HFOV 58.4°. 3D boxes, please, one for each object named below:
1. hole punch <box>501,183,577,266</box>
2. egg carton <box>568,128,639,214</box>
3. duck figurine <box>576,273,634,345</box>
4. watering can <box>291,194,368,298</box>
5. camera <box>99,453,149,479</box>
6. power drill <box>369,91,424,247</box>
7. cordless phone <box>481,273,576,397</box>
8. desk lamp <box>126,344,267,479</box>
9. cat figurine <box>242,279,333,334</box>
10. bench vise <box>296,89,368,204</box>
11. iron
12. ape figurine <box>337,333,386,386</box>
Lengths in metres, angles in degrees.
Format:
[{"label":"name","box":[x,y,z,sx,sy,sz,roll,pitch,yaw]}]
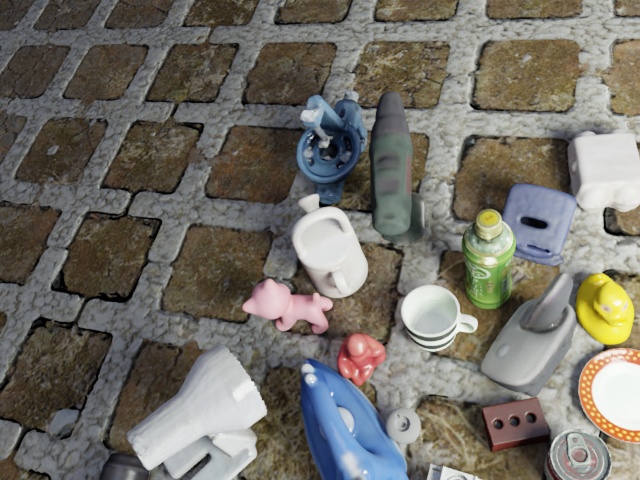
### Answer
[{"label":"hole punch","box":[0.340,-0.024,0.903,0.108,0.091,0.101,17,67,24]},{"label":"egg carton","box":[0.463,-0.114,0.933,0.107,0.069,0.150,-4,60,14]},{"label":"duck figurine","box":[0.411,0.088,0.820,0.077,0.086,0.104,-9,58,11]},{"label":"watering can","box":[0.006,0.004,0.920,0.101,0.194,0.172,-41,58,-10]},{"label":"camera","box":[-0.289,0.388,0.836,0.143,0.101,0.137,1,61,17]},{"label":"power drill","box":[0.123,-0.093,0.935,0.075,0.209,0.229,-4,60,14]},{"label":"cordless phone","box":[0.286,0.124,0.775,0.093,0.185,0.148,28,72,28]},{"label":"desk lamp","box":[-0.161,0.264,0.804,0.203,0.214,0.117,-42,58,-10]},{"label":"cat figurine","box":[-0.054,0.101,0.927,0.127,0.118,0.067,-2,60,15]},{"label":"bench vise","box":[0.011,-0.199,1.023,0.121,0.220,0.207,-6,59,13]},{"label":"iron","box":[0.020,0.254,0.802,0.118,0.142,0.257,-31,57,-3]},{"label":"ape figurine","box":[0.059,0.170,0.869,0.077,0.092,0.076,-12,58,9]}]
